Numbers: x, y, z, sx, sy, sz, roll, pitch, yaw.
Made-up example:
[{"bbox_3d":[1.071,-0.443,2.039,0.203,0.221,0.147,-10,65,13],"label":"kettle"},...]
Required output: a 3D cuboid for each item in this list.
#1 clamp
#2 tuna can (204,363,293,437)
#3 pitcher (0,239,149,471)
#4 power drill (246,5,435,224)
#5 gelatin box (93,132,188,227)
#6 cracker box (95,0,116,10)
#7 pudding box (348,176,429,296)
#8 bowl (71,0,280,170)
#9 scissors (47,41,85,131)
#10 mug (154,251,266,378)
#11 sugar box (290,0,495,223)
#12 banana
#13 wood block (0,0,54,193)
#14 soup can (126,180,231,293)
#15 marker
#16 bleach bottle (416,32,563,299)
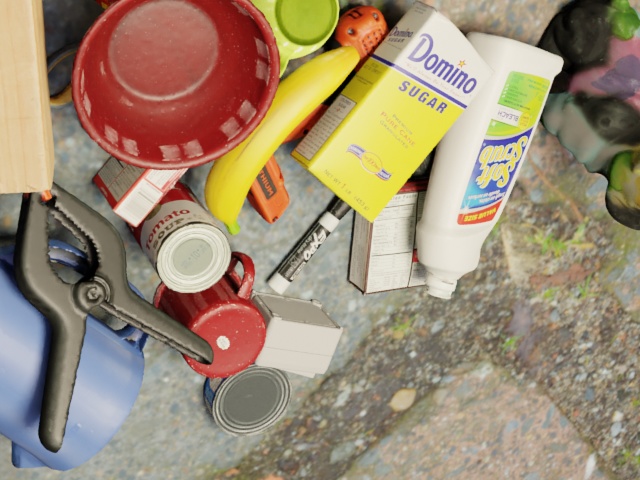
[{"bbox_3d":[-0.194,0.054,0.858,0.164,0.036,0.210,-36,104,-33],"label":"clamp"},{"bbox_3d":[-0.073,0.154,1.079,0.086,0.034,0.086,-11,119,-21],"label":"tuna can"},{"bbox_3d":[-0.267,0.072,0.891,0.145,0.149,0.242,-19,132,37],"label":"pitcher"},{"bbox_3d":[0.009,-0.097,0.981,0.187,0.057,0.184,-34,125,-9],"label":"power drill"},{"bbox_3d":[-0.147,-0.064,0.909,0.089,0.073,0.030,-49,126,2],"label":"gelatin box"},{"bbox_3d":[-0.132,-0.301,0.797,0.164,0.072,0.213,-28,124,-11],"label":"cracker box"},{"bbox_3d":[0.079,-0.005,1.071,0.089,0.039,0.113,-6,115,-24],"label":"pudding box"},{"bbox_3d":[-0.115,-0.136,0.826,0.162,0.055,0.162,-12,129,-15],"label":"bowl"},{"bbox_3d":[-0.143,-0.158,0.898,0.201,0.016,0.096,-31,125,-8],"label":"scissors"},{"bbox_3d":[-0.094,0.066,0.995,0.093,0.082,0.117,25,102,-34],"label":"mug"},{"bbox_3d":[0.065,-0.112,0.938,0.176,0.048,0.093,-50,126,3],"label":"sugar box"},{"bbox_3d":[-0.043,-0.087,0.891,0.198,0.037,0.069,-52,163,18],"label":"banana"},{"bbox_3d":[-0.252,-0.145,0.797,0.090,0.090,0.206,-3,116,-11],"label":"wood block"},{"bbox_3d":[-0.125,-0.005,0.932,0.068,0.102,0.068,-11,119,-21],"label":"soup can"},{"bbox_3d":[-0.007,0.001,1.043,0.020,0.020,0.121,36,95,-35],"label":"marker"},{"bbox_3d":[0.152,-0.066,1.027,0.102,0.068,0.251,7,102,-43],"label":"bleach bottle"}]
